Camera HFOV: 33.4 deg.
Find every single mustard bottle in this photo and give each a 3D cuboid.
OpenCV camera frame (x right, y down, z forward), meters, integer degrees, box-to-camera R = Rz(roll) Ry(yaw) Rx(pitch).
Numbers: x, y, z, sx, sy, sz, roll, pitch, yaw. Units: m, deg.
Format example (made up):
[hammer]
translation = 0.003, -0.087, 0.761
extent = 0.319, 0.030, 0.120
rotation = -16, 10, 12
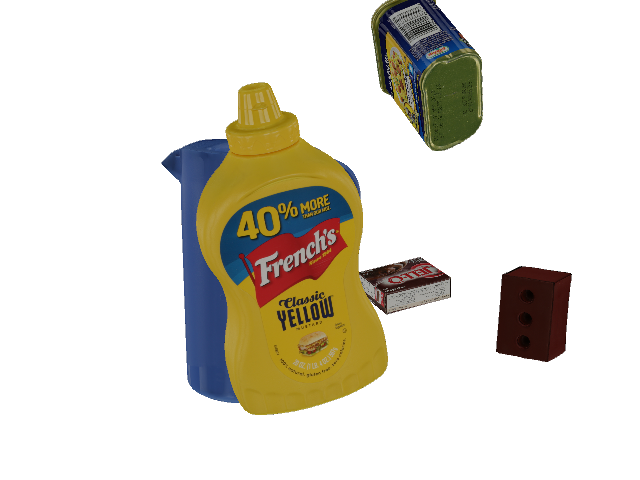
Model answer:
[mustard bottle]
translation = -0.021, 0.003, 0.620
extent = 0.096, 0.191, 0.058
rotation = -15, 22, -11

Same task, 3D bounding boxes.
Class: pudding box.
[pudding box]
translation = 0.124, 0.066, 1.581
extent = 0.113, 0.039, 0.090
rotation = -15, 24, -21

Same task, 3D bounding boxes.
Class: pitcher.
[pitcher]
translation = -0.060, 0.025, 1.012
extent = 0.144, 0.243, 0.149
rotation = -8, 15, -40

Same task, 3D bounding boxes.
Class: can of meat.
[can of meat]
translation = 0.087, -0.134, 0.850
extent = 0.057, 0.084, 0.102
rotation = -24, -38, -8

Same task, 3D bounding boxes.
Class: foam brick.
[foam brick]
translation = 0.199, 0.068, 0.995
extent = 0.053, 0.078, 0.051
rotation = 8, 13, 30
